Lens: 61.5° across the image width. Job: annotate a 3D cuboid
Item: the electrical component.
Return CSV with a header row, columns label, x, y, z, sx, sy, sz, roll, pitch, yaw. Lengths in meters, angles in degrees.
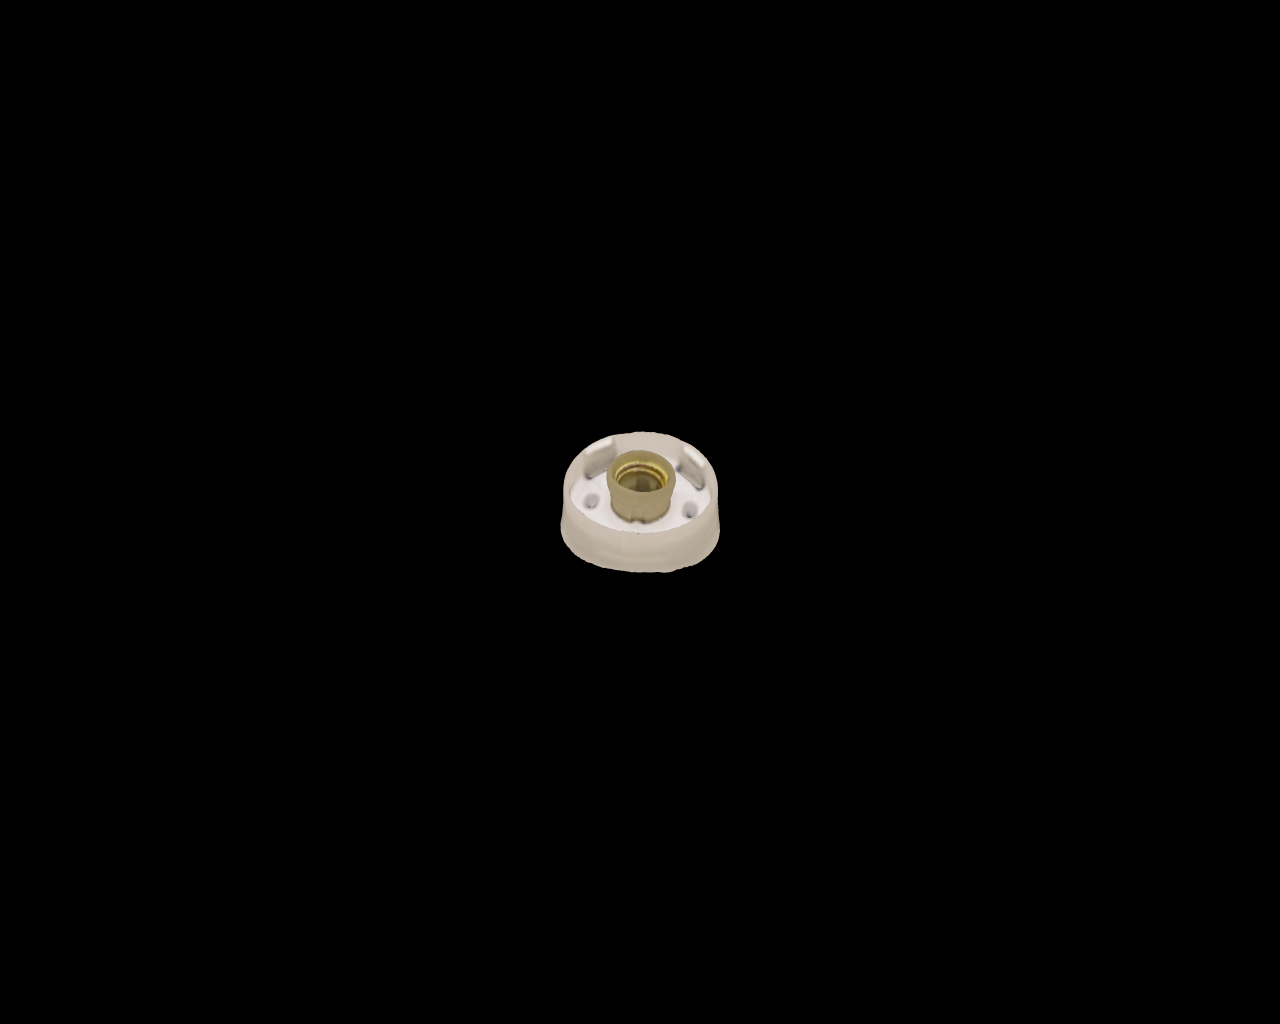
label,x,y,z,sx,sy,sz,roll,pitch,yaw
electrical component,0.001,-0.003,0.650,0.099,0.099,0.064,0,-45,0
